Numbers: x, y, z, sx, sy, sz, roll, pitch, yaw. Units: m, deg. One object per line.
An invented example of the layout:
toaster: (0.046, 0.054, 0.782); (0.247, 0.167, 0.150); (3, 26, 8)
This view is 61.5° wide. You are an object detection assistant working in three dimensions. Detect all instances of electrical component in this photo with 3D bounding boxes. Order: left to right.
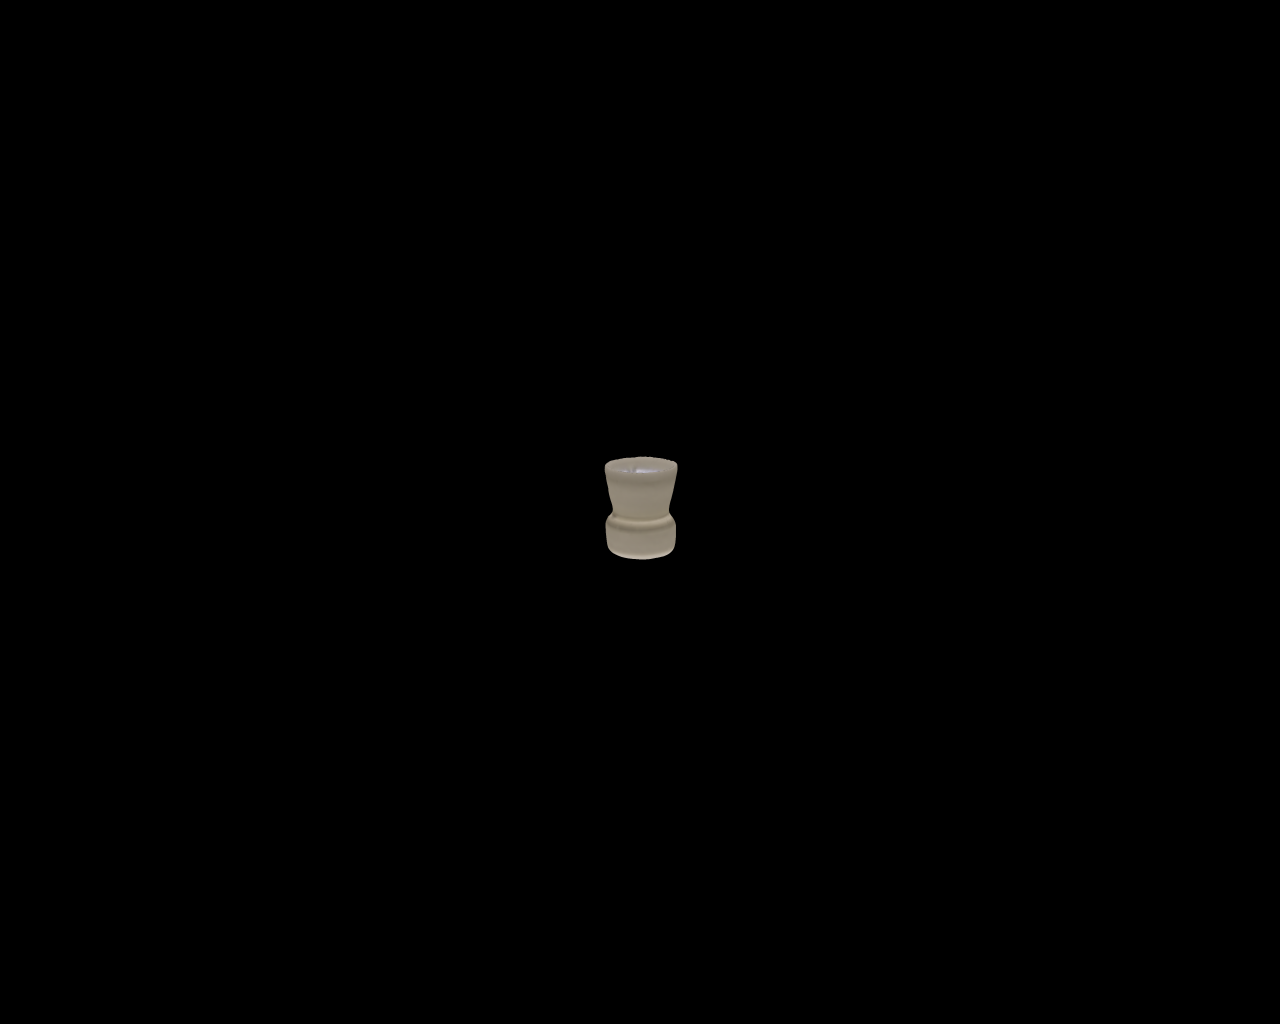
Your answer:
electrical component: (0.001, -0.003, 0.650); (0.045, 0.055, 0.045); (0, 16, 0)
